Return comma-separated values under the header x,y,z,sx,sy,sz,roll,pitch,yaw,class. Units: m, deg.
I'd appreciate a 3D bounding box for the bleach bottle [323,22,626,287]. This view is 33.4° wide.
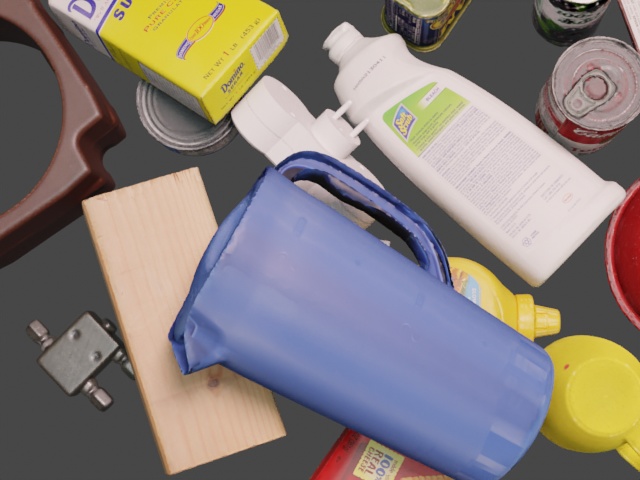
x,y,z,sx,sy,sz,roll,pitch,yaw,class
0.107,-0.082,0.823,0.251,0.068,0.102,44,89,10,bleach bottle

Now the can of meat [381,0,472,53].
x,y,z,sx,sy,sz,roll,pitch,yaw,class
0.092,-0.206,0.826,0.057,0.084,0.102,35,87,7,can of meat

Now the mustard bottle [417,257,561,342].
x,y,z,sx,sy,sz,roll,pitch,yaw,class
0.084,0.061,0.810,0.191,0.058,0.096,0,86,5,mustard bottle

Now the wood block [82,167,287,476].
x,y,z,sx,sy,sz,roll,pitch,yaw,class
-0.104,0.063,0.801,0.090,0.090,0.206,-17,82,-12,wood block

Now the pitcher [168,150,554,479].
x,y,z,sx,sy,sz,roll,pitch,yaw,class
0.034,0.056,0.720,0.242,0.145,0.149,30,104,-8,pitcher

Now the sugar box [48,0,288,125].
x,y,z,sx,sy,sz,roll,pitch,yaw,class
-0.120,-0.171,0.828,0.176,0.048,0.093,33,75,23,sugar box

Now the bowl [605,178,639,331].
x,y,z,sx,sy,sz,roll,pitch,yaw,class
0.300,0.009,0.800,0.162,0.055,0.162,0,83,4,bowl

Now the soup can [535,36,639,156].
x,y,z,sx,sy,sz,roll,pitch,yaw,class
0.200,-0.104,0.797,0.068,0.102,0.068,0,83,4,soup can

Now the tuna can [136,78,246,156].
x,y,z,sx,sy,sz,roll,pitch,yaw,class
-0.102,-0.111,0.856,0.086,0.033,0.086,-1,84,4,tuna can

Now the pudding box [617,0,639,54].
x,y,z,sx,sy,sz,roll,pitch,yaw,class
0.260,-0.131,0.798,0.039,0.090,0.113,-23,82,21,pudding box

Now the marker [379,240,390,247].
x,y,z,sx,sy,sz,roll,pitch,yaw,class
-0.006,0.001,0.844,0.121,0.020,0.020,9,84,5,marker

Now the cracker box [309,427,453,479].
x,y,z,sx,sy,sz,roll,pitch,yaw,class
0.077,0.241,0.783,0.214,0.072,0.164,35,88,7,cracker box
